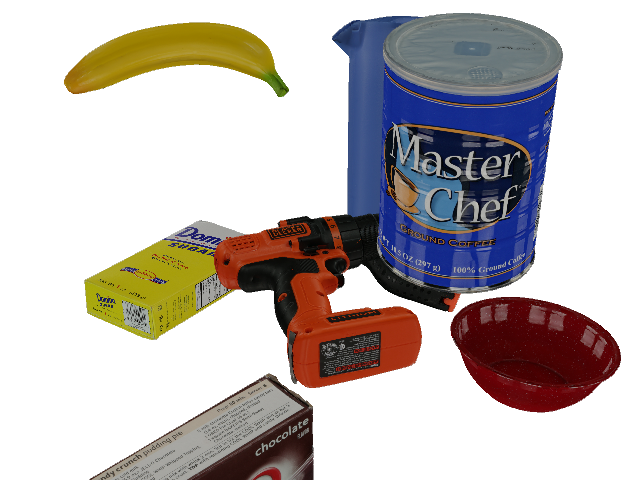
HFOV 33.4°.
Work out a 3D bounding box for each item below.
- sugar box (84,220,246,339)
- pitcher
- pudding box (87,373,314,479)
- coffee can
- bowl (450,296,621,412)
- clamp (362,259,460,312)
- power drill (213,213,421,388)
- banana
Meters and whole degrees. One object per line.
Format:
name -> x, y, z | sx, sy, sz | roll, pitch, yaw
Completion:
sugar box -> -0.146, 0.036, 1.096 | 0.093, 0.048, 0.175 | 18, 34, 30
pitcher -> 0.099, -0.112, 1.124 | 0.149, 0.243, 0.144 | 11, 15, 32
pudding box -> -0.055, 0.129, 0.514 | 0.113, 0.090, 0.039 | -30, 46, -33
coffee can -> 0.087, -0.054, 0.651 | 0.103, 0.140, 0.103 | 0, 34, 0
bowl -> 0.203, 0.117, 1.028 | 0.162, 0.055, 0.162 | 4, 27, -2
clamp -> 0.071, 0.016, 1.247 | 0.164, 0.036, 0.210 | -21, 51, -39
power drill -> 0.017, 0.040, 0.906 | 0.184, 0.057, 0.188 | -12, 31, -14
banana -> -0.128, -0.163, 0.953 | 0.197, 0.069, 0.037 | -1, -33, -4
